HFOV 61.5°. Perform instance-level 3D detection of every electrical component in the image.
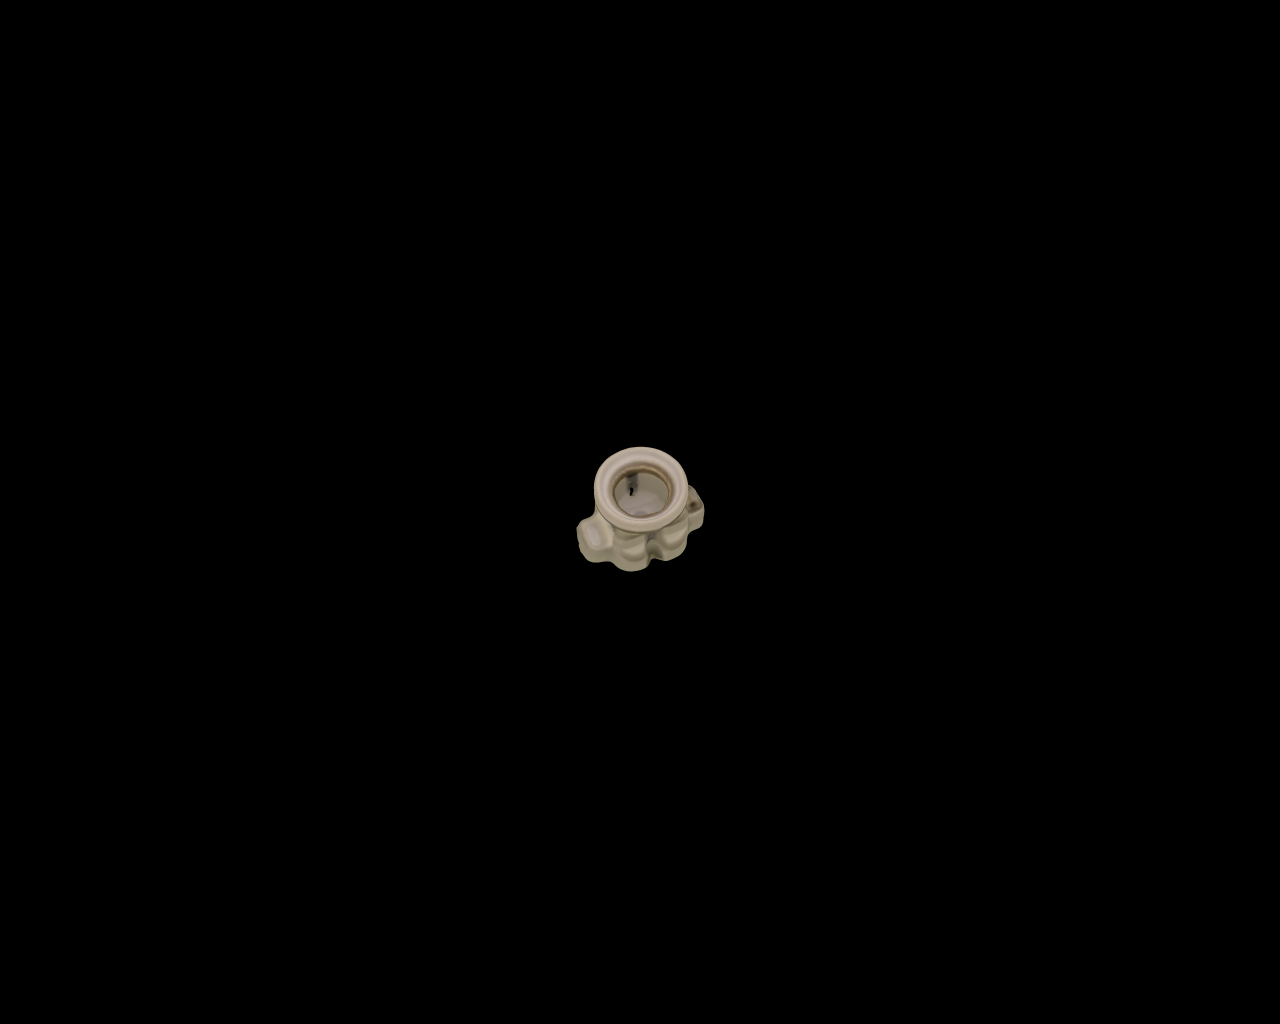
[{"bbox_3d":[0.001,-0.003,0.650,0.078,0.058,0.056,-18,-28,-10],"label":"electrical component"}]
